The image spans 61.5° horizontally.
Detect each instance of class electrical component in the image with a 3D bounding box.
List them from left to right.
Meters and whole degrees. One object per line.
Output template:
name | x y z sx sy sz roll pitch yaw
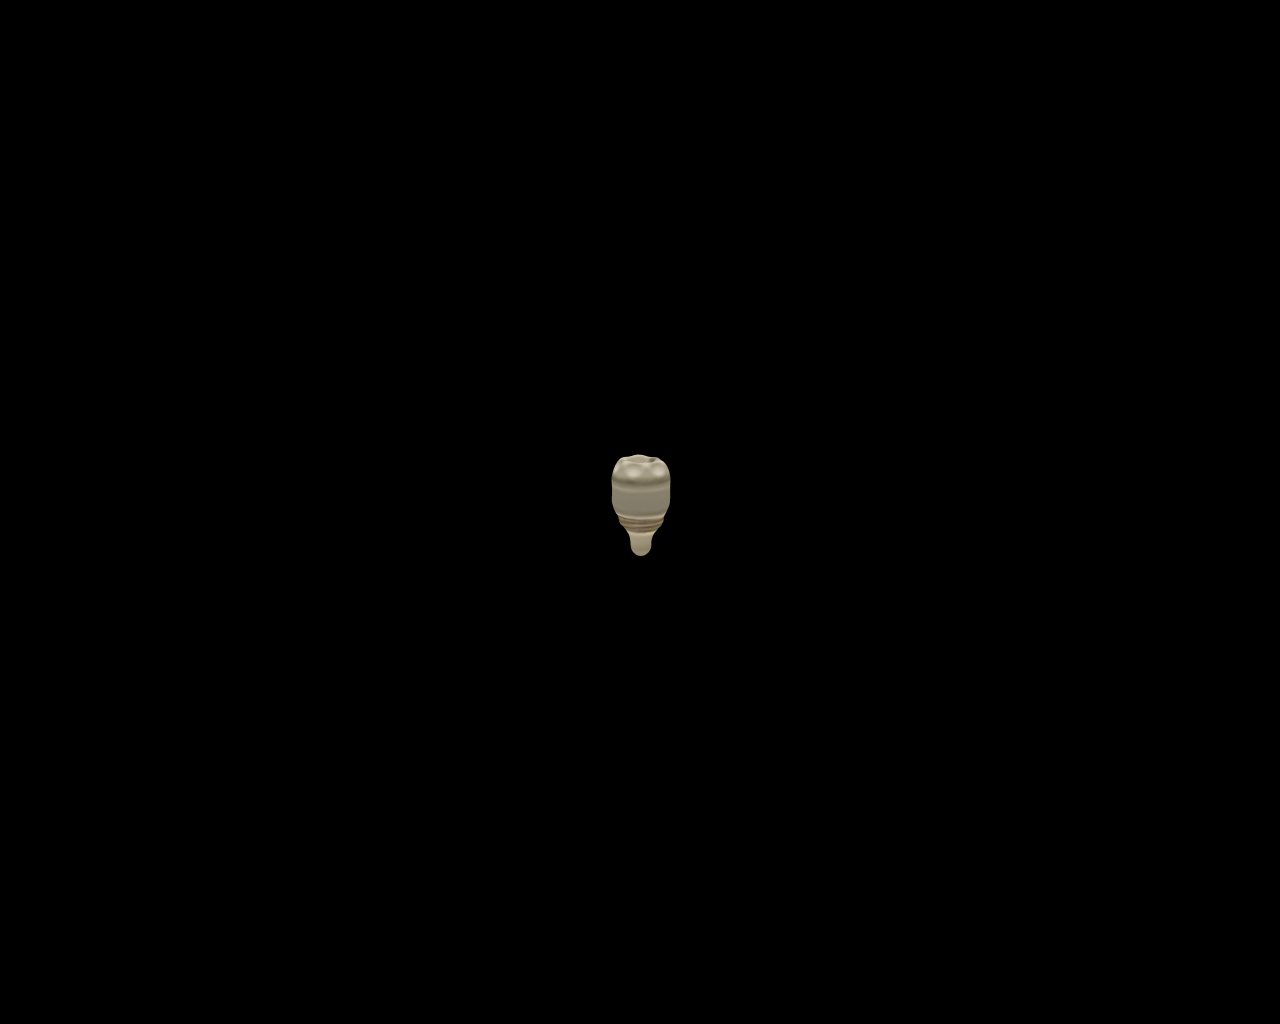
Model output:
electrical component | 0.001 -0.003 0.650 0.035 0.061 0.035 0 15 0
